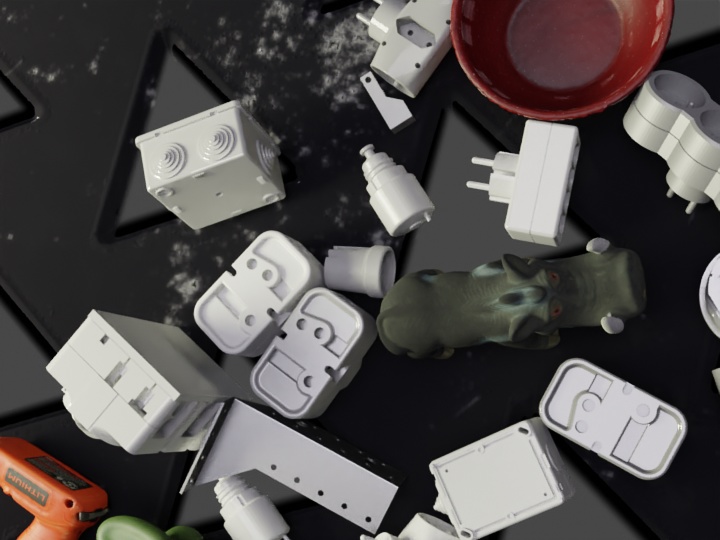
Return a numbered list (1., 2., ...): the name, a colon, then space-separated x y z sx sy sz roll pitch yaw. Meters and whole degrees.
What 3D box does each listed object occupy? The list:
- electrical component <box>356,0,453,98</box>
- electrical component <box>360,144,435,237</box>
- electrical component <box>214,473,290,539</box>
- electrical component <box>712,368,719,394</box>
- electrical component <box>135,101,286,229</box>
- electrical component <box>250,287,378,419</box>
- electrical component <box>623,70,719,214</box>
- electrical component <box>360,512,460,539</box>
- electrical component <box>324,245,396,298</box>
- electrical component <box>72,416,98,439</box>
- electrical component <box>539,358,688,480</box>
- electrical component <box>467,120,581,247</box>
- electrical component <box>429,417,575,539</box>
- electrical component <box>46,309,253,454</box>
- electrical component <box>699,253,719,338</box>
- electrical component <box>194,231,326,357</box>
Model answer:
1. electrical component: 0.034 -0.188 0.842 0.079 0.043 0.077 36 92 16
2. electrical component: 0.025 -0.062 0.829 0.040 0.040 0.078 -34 76 8
3. electrical component: -0.088 0.185 0.825 0.040 0.040 0.078 -39 76 6
4. electrical component: 0.278 0.102 0.742 0.043 0.043 0.081 -18 79 11
5. electrical component: -0.113 -0.078 0.837 0.100 0.099 0.048 -18 66 11
6. electrical component: -0.033 0.064 0.817 0.054 0.059 0.095 36 92 16
7. electrical component: 0.244 -0.073 0.767 0.138 0.052 0.073 47 139 25
8. electrical component: 0.030 0.214 0.779 0.079 0.043 0.077 26 89 -21
9. electrical component: 0.000 0.000 0.828 0.046 0.040 0.040 5 84 20
10. electrical component: -0.206 0.113 0.853 0.048 0.062 0.048 -2 82 14
11. electrical component: 0.179 0.104 0.759 0.095 0.059 0.053 28 90 16
12. electrical component: 0.119 -0.067 0.803 0.076 0.047 0.083 11 86 15
13. electrical component: 0.098 0.152 0.776 0.096 0.061 0.061 -27 77 17
14. electrical component: -0.154 0.088 0.797 0.089 0.150 0.061 41 93 15
15. electrical component: 0.280 0.016 0.749 0.080 0.051 0.080 -2 82 14
16. electrical component: -0.074 0.020 0.833 0.095 0.059 0.054 -46 75 5
